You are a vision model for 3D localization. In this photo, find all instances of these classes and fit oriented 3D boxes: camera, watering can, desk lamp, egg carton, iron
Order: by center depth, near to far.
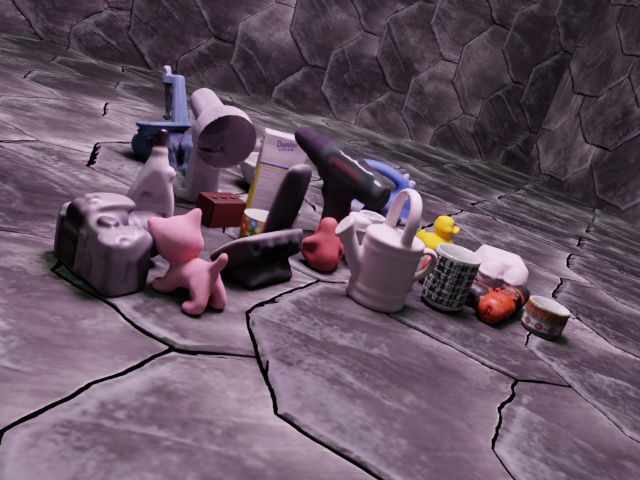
[{"bbox_3d":[-0.262,-0.006,0.770,0.142,0.101,0.137,30,22,33],"label":"camera"},{"bbox_3d":[0.110,0.010,0.922,0.173,0.194,0.100,4,22,-35],"label":"watering can"},{"bbox_3d":[-0.227,-0.183,1.139,0.118,0.213,0.202,3,23,-37],"label":"desk lamp"},{"bbox_3d":[0.378,0.066,1.209,0.107,0.069,0.150,19,18,3],"label":"egg carton"},{"bbox_3d":[0.154,-0.132,1.460,0.258,0.141,0.118,16,18,-4],"label":"iron"}]

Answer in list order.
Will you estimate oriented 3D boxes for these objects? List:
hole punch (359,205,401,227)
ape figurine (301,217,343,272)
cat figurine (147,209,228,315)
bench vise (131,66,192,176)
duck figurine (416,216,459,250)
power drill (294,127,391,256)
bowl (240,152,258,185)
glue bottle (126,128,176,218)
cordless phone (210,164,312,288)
[{"bbox_3d":[0.136,-0.071,1.347,0.101,0.091,0.108,8,20,-26],"label":"hole punch"},{"bbox_3d":[0.009,0.004,1.010,0.078,0.092,0.076,14,18,-10],"label":"ape figurine"},{"bbox_3d":[-0.172,0.019,0.754,0.127,0.118,0.067,27,20,26],"label":"cat figurine"},{"bbox_3d":[-0.312,-0.264,1.286,0.207,0.220,0.121,18,18,2],"label":"bench vise"},{"bbox_3d":[0.274,-0.015,1.322,0.105,0.086,0.077,10,20,-22],"label":"duck figurine"},{"bbox_3d":[0.016,-0.083,1.083,0.228,0.208,0.076,28,21,28],"label":"power drill"},{"bbox_3d":[-0.117,-0.148,1.362,0.167,0.075,0.167,16,18,-5],"label":"bowl"},{"bbox_3d":[-0.261,-0.091,0.902,0.078,0.173,0.037,9,20,-25],"label":"glue bottle"},{"bbox_3d":[-0.080,-0.031,0.876,0.094,0.185,0.148,26,20,24],"label":"cordless phone"}]
